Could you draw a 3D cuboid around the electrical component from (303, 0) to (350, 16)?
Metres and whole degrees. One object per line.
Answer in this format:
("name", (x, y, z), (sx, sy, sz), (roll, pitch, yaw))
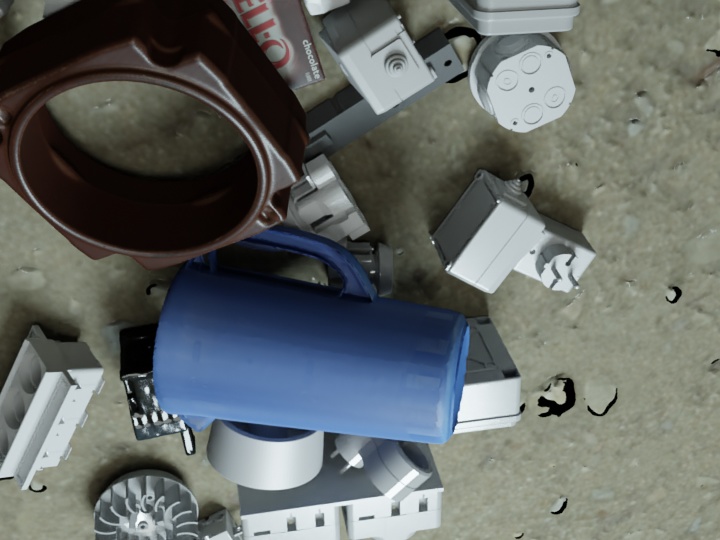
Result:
("electrical component", (-0.016, -0.220, 0.806), (0.062, 0.043, 0.043), (-21, 123, 0))

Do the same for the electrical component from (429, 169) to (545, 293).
("electrical component", (0.117, -0.037, 0.936), (0.061, 0.061, 0.096), (26, 113, -25))

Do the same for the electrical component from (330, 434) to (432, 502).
("electrical component", (0.002, 0.157, 0.992), (0.074, 0.138, 0.052), (-44, 145, 15))

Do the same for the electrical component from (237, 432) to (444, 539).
("electrical component", (-0.023, 0.207, 1.033), (0.186, 0.105, 0.060), (-6, 123, -8))

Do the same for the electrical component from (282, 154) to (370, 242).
("electrical component", (-0.035, -0.051, 0.899), (0.057, 0.058, 0.078), (-30, 126, 6))

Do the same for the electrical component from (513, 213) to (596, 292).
("electrical component", (0.173, -0.008, 0.957), (0.066, 0.076, 0.047), (22, 115, -23))

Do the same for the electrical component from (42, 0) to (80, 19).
("electrical component", (-0.207, -0.241, 0.748), (0.074, 0.052, 0.138), (11, 118, -18))

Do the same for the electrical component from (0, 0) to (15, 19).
("electrical component", (-0.293, -0.186, 0.749), (0.096, 0.061, 0.061), (-28, 124, 26))

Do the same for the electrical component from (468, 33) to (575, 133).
("electrical component", (0.132, -0.155, 0.872), (0.080, 0.051, 0.080), (-5, 122, -9))

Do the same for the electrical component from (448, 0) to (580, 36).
("electrical component", (0.110, -0.217, 0.793), (0.078, 0.113, 0.057), (-5, 119, -8))

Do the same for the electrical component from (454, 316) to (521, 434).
("electrical component", (0.081, 0.096, 0.984), (0.109, 0.108, 0.056), (-6, 120, -8))

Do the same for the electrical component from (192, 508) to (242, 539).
("electrical component", (-0.143, 0.281, 1.090), (0.066, 0.048, 0.055), (-25, 115, 4))

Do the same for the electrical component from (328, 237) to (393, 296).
("electrical component", (0.000, 0.000, 0.945), (0.055, 0.048, 0.066), (0, 122, -3))

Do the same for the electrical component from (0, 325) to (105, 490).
("electrical component", (-0.279, 0.120, 0.946), (0.063, 0.078, 0.121), (2, 126, -48))

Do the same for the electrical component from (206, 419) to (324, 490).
("electrical component", (-0.084, 0.144, 0.983), (0.108, 0.108, 0.060), (3, 115, -14))

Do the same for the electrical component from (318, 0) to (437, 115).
("electrical component", (0.012, -0.163, 0.815), (0.061, 0.096, 0.061), (-31, 123, 8))
